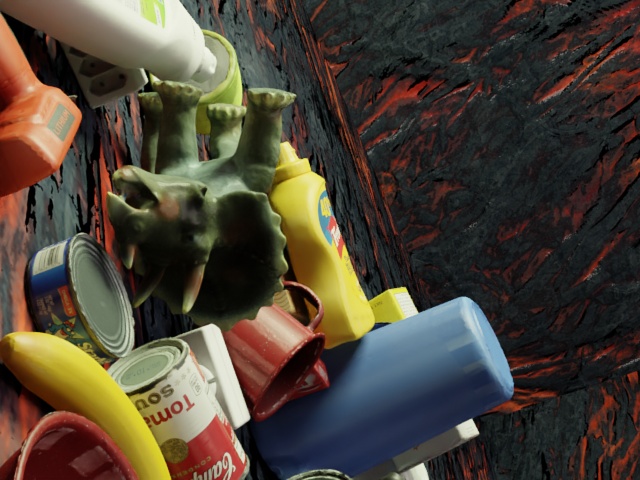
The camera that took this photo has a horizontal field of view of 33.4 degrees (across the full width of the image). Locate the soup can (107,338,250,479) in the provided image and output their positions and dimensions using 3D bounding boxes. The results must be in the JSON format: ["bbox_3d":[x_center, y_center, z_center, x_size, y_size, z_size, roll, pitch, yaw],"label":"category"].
[{"bbox_3d":[-0.099,0.126,0.728,0.068,0.068,0.102,-87,155,-67],"label":"soup can"}]

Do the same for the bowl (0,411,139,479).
[{"bbox_3d":[-0.127,0.168,0.518,0.162,0.055,0.162,-20,90,-81],"label":"bowl"}]

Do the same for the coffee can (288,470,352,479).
[{"bbox_3d":[0.011,0.284,0.919,0.103,0.103,0.140,-92,160,-62],"label":"coffee can"}]

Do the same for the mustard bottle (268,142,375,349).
[{"bbox_3d":[-0.006,0.001,0.999,0.096,0.058,0.191,-39,109,-78],"label":"mustard bottle"}]

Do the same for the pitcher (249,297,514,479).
[{"bbox_3d":[0.058,0.144,1.049,0.149,0.243,0.145,67,14,14],"label":"pitcher"}]

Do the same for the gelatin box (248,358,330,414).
[{"bbox_3d":[-0.044,0.124,0.981,0.073,0.089,0.030,58,16,-51],"label":"gelatin box"}]

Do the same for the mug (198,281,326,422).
[{"bbox_3d":[-0.047,0.084,0.904,0.081,0.117,0.093,37,-14,17],"label":"mug"}]

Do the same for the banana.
[{"bbox_3d":[-0.131,0.120,0.650,0.069,0.037,0.198,-95,162,-62],"label":"banana"}]

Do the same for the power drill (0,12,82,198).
[{"bbox_3d":[-0.213,-0.121,0.622,0.184,0.057,0.187,-92,160,-63],"label":"power drill"}]

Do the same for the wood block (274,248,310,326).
[{"bbox_3d":[-0.054,0.056,1.072,0.206,0.090,0.091,40,32,-72],"label":"wood block"}]

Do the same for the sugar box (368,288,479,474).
[{"bbox_3d":[0.087,0.150,1.140,0.048,0.093,0.176,0,60,-57],"label":"sugar box"}]

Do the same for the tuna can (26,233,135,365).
[{"bbox_3d":[-0.155,0.041,0.693,0.086,0.034,0.086,-20,90,-81],"label":"tuna can"}]

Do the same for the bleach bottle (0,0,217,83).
[{"bbox_3d":[-0.163,-0.177,0.815,0.250,0.068,0.102,29,42,-54],"label":"bleach bottle"}]
